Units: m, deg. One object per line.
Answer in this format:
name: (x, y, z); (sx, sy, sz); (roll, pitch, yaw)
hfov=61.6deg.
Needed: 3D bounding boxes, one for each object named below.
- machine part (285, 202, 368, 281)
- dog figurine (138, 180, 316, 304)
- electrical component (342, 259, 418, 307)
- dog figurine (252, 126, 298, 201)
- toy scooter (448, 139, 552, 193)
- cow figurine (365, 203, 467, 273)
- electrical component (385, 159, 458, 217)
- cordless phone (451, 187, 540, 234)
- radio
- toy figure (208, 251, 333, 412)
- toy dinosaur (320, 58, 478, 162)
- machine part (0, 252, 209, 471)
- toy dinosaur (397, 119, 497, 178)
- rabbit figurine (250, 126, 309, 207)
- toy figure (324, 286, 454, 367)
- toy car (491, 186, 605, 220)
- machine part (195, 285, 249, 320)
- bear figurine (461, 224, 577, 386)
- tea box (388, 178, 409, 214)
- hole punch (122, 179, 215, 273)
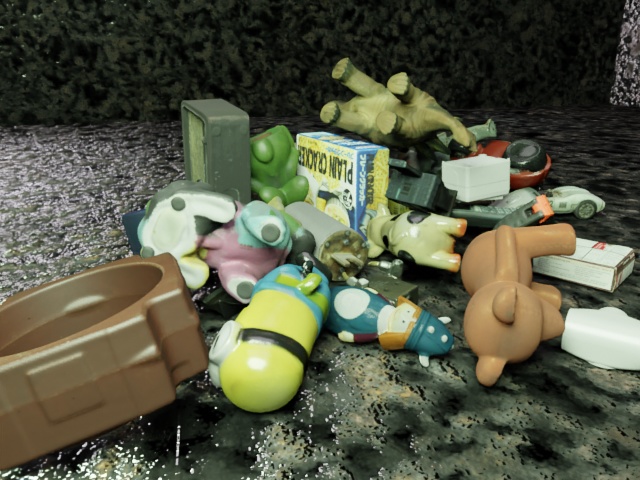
machine part: (-0.002, -0.002, 0.798); (0.079, 0.079, 0.243); (-9, 20, -22)
dog figurine: (-0.100, -0.010, 0.660); (0.192, 0.108, 0.219); (20, 11, -1)
electrical component: (0.076, 0.059, 0.666); (0.102, 0.045, 0.078); (-18, 24, -40)
dog figurine: (-0.119, -0.132, 1.044); (0.121, 0.172, 0.190); (-5, 9, 23)
toy scooter: (0.317, -0.118, 0.943); (0.184, 0.135, 0.075); (20, 62, 40)
cow figurine: (0.124, -0.004, 0.767); (0.127, 0.085, 0.195); (13, 2, 0)
electrical component: (0.133, -0.070, 0.745); (0.075, 0.047, 0.119); (18, 0, 38)
cordless phone: (0.252, -0.041, 0.844); (0.184, 0.088, 0.147); (9, 20, 5)
radio: (-0.168, -0.105, 0.874); (0.073, 0.229, 0.131); (-12, 27, -28)
toy figure: (-0.036, 0.081, 0.517); (0.089, 0.082, 0.180); (4, 30, 26)
toy dinosaur: (0.100, -0.202, 0.880); (0.198, 0.105, 0.472); (21, 11, -36)
machine part: (-0.207, 0.092, 0.469); (0.201, 0.087, 0.202); (-20, 19, -15)
toy dinosaur: (0.235, -0.163, 1.107); (0.405, 0.131, 0.192); (-10, -2, -40)
rabbit figurine: (-0.069, -0.100, 0.931); (0.121, 0.170, 0.159); (-25, 20, -12)
toy figure: (0.066, 0.087, 0.570); (0.155, 0.064, 0.057); (10, -5, 37)
toy car: (0.428, -0.073, 1.010); (0.202, 0.056, 0.073); (-1, 19, 2)
machine part: (-0.073, 0.073, 0.645); (0.139, 0.039, 0.084); (8, 16, 28)
bear figurine: (0.210, 0.059, 0.554); (0.132, 0.120, 0.196); (5, 21, 5)
tea box: (0.112, -0.077, 1.017); (0.098, 0.068, 0.170); (-16, 24, -40)
hole punch: (-0.195, -0.002, 0.736); (0.116, 0.142, 0.092); (-7, 13, 26)
